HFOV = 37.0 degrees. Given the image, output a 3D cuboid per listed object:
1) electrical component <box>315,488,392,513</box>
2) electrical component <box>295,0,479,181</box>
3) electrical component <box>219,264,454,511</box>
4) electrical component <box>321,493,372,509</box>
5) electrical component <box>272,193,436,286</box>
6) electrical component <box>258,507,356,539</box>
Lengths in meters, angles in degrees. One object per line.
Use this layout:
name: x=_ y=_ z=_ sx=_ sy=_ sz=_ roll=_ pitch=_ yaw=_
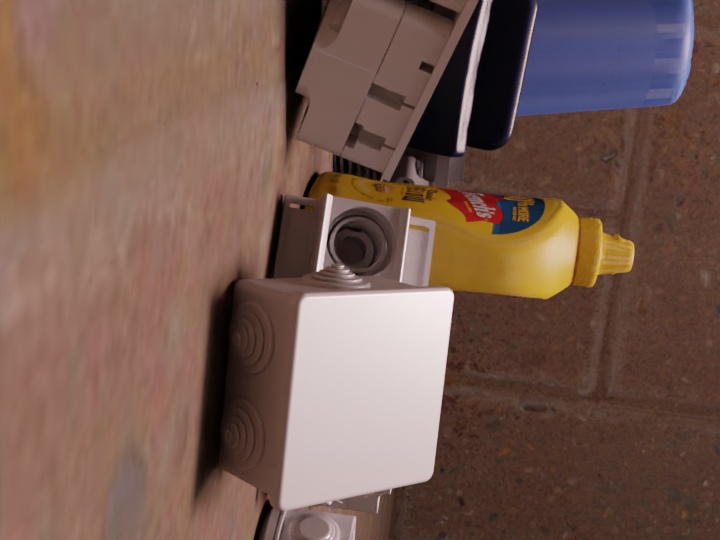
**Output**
electrical component: x=0.004 y=0.108 z=0.871 sx=0.150 sy=0.062 sz=0.089 roll=-78 pitch=173 yaw=-46
electrical component: x=0.026 y=-0.152 z=0.517 sx=0.105 sy=0.060 sz=0.186 roll=-78 pitch=-169 yaw=-49
electrical component: x=-0.011 y=0.048 z=0.462 sx=0.100 sy=0.048 sz=0.099 roll=-1 pitch=101 yaw=-42
electrical component: x=-0.012 y=0.096 z=0.612 sx=0.064 sy=0.081 sz=0.042 roll=-46 pitch=178 yaw=-35
electrical component: x=-0.010 y=0.030 z=0.550 sx=0.063 sy=0.079 sz=0.121 roll=142 pitch=-43 yaw=-75
electrical component: x=-0.032 y=0.174 z=0.612 sx=0.080 sy=0.051 sz=0.080 roll=7 pitch=90 yaw=-85
